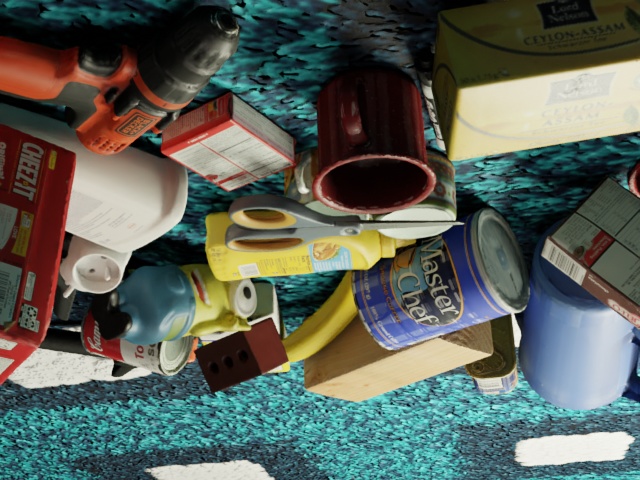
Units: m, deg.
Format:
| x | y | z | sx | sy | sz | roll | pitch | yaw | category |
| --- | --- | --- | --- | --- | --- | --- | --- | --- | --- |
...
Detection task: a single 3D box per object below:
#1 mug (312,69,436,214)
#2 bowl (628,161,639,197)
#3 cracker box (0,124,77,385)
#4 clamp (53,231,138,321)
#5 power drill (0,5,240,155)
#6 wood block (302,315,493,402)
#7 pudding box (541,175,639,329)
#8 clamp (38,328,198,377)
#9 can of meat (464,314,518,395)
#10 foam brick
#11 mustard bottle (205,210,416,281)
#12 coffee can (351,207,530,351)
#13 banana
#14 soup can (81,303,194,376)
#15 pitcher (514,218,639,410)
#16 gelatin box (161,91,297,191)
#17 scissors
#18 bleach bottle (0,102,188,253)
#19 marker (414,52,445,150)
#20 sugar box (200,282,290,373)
| x | y | z | sx | sy | sz | roll | pitch | yaw | category |
| --- | --- | --- | --- | --- | --- | --- | --- | --- | --- |
| 0.035 | -0.081 | 0.803 | 0.093 | 0.081 | 0.117 | -10 | 153 | 17 | mug |
| 0.359 | -0.041 | 0.943 | 0.162 | 0.055 | 0.162 | -2 | 155 | -1 | bowl |
| -0.262 | 0.040 | 0.796 | 0.072 | 0.164 | 0.214 | 21 | 142 | -28 | cracker box |
| -0.226 | 0.027 | 1.058 | 0.120 | 0.039 | 0.171 | -16 | 152 | -4 | clamp |
| -0.170 | -0.127 | 0.721 | 0.187 | 0.057 | 0.185 | 17 | 148 | -34 | power drill |
| 0.082 | 0.107 | 1.186 | 0.090 | 0.091 | 0.207 | 19 | 147 | -37 | wood block |
| 0.268 | 0.009 | 0.941 | 0.090 | 0.113 | 0.039 | -43 | 159 | -17 | pudding box |
| -0.221 | 0.133 | 1.250 | 0.210 | 0.036 | 0.164 | -2 | 159 | 28 | clamp |
| 0.192 | 0.119 | 1.208 | 0.057 | 0.102 | 0.084 | -7 | 156 | 11 | can of meat |
| -0.083 | 0.123 | 1.131 | 0.078 | 0.053 | 0.051 | -26 | 176 | 35 | foam brick |
| -0.007 | 0.001 | 0.995 | 0.191 | 0.058 | 0.096 | -4 | 158 | 3 | mustard bottle |
| 0.116 | 0.039 | 1.029 | 0.141 | 0.103 | 0.102 | -21 | 148 | 31 | coffee can |
| 0.011 | 0.082 | 1.153 | 0.198 | 0.037 | 0.069 | -47 | 165 | 33 | banana |
| -0.194 | 0.101 | 1.138 | 0.102 | 0.068 | 0.068 | 13 | 161 | 24 | soup can |
| 0.280 | 0.079 | 1.094 | 0.149 | 0.145 | 0.243 | -6 | 151 | 7 | pitcher |
| -0.073 | -0.078 | 0.863 | 0.073 | 0.030 | 0.089 | -20 | 149 | 30 | gelatin box |
| 0.012 | -0.019 | 0.881 | 0.202 | 0.016 | 0.096 | -8 | 154 | 13 | scissors |
| -0.232 | -0.065 | 0.841 | 0.250 | 0.068 | 0.103 | 24 | 142 | -39 | bleach bottle |
| 0.091 | -0.107 | 0.826 | 0.020 | 0.020 | 0.121 | -8 | 153 | 11 | marker |
| -0.088 | 0.103 | 1.219 | 0.093 | 0.048 | 0.176 | -3 | 150 | 2 | sugar box |
